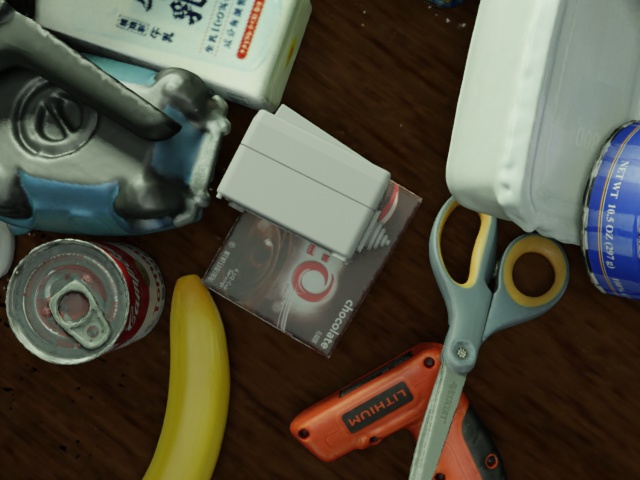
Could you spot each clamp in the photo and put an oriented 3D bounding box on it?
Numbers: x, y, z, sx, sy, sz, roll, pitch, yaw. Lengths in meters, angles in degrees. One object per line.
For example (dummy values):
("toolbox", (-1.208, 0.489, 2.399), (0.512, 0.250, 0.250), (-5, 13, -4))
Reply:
("clamp", (-0.166, -0.139, 0.579), (0.210, 0.036, 0.164), (4, 82, 13))

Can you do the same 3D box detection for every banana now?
("banana", (-0.094, 0.122, 0.652), (0.069, 0.037, 0.198), (24, 91, 2))

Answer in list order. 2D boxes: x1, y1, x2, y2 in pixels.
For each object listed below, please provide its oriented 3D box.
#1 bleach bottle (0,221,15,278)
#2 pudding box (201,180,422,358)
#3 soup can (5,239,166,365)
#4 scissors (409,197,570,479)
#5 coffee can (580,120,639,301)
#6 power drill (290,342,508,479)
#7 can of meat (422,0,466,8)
("bleach bottle", (-0.251, -0.002, 0.556), (0.102, 0.251, 0.068), (-7, 90, 4))
("pudding box", (-0.004, 0.001, 0.645), (0.090, 0.039, 0.113), (30, 92, 4))
("soup can", (-0.132, 0.034, 0.622), (0.068, 0.102, 0.068), (0, 89, 4))
("scissors", (0.097, 0.063, 0.605), (0.096, 0.016, 0.201), (11, 61, -10))
("coffee can", (0.226, -0.007, 0.565), (0.141, 0.102, 0.103), (12, 91, 42))
("power drill", (0.061, 0.170, 0.632), (0.184, 0.057, 0.187), (-31, 90, 0))
("can of meat", (0.051, -0.180, 0.619), (0.102, 0.084, 0.057), (28, 91, 4))
